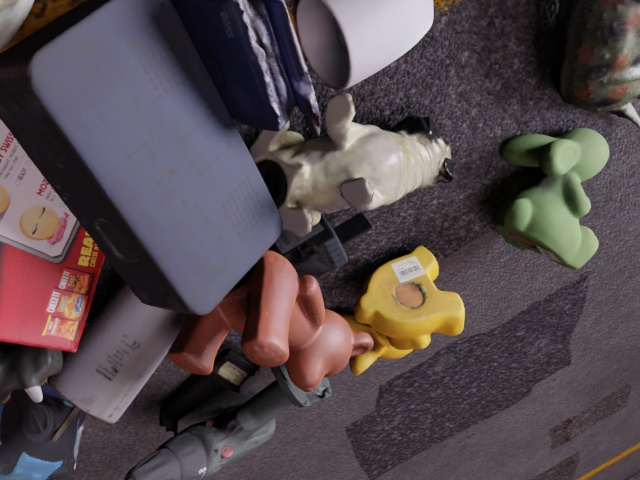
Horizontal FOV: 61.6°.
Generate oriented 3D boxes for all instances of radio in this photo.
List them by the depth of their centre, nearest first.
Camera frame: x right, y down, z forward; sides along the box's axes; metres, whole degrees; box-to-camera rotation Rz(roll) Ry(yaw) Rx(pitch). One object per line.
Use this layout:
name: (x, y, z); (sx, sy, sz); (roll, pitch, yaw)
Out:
radio: (-0.127, -0.058, 0.411); (0.131, 0.073, 0.229); (-54, 131, -36)

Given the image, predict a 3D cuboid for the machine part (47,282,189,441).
machine part: (-0.174, 0.083, 0.517); (0.243, 0.079, 0.079); (-54, 137, -17)

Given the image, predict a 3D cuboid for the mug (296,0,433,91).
mug: (0.041, -0.199, 0.459); (0.107, 0.081, 0.109); (-30, 127, -20)

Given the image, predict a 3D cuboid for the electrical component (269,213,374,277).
electrical component: (-0.001, -0.002, 0.589); (0.119, 0.075, 0.047); (-28, 134, 0)

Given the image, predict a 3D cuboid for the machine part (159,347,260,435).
machine part: (-0.149, 0.194, 0.693); (0.139, 0.039, 0.084); (-41, 142, 4)

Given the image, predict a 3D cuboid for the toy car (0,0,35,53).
toy car: (-0.200, -0.195, 0.339); (0.201, 0.056, 0.073); (-46, 133, 11)

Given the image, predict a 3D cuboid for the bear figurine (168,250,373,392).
bear figurine: (-0.034, 0.103, 0.534); (0.120, 0.132, 0.195); (-11, 134, 26)

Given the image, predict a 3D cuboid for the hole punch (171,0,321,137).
hole punch: (-0.060, -0.149, 0.417); (0.092, 0.116, 0.142); (-19, 132, -3)

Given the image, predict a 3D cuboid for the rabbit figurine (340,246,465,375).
rabbit figurine: (0.099, 0.116, 0.715); (0.162, 0.122, 0.173); (-28, 153, -14)

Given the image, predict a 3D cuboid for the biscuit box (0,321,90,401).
biscuit box: (-0.289, 0.097, 0.521); (0.063, 0.059, 0.202); (-41, 133, 8)

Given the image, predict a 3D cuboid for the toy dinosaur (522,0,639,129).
toy dinosaur: (0.300, -0.217, 0.560); (0.192, 0.131, 0.404); (-22, 138, 5)

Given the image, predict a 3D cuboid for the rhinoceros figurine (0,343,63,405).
rhinoceros figurine: (-0.313, 0.121, 0.435); (0.190, 0.073, 0.111); (-21, 132, -11)

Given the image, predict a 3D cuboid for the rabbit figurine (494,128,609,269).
rabbit figurine: (0.295, -0.075, 0.689); (0.159, 0.121, 0.170); (31, 89, -34)

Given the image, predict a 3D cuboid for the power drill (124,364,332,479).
power drill: (-0.095, 0.222, 0.654); (0.207, 0.086, 0.232); (-46, 159, 15)

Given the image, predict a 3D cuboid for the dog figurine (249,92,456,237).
dog figurine: (0.031, -0.068, 0.554); (0.190, 0.173, 0.121); (-7, 94, -56)

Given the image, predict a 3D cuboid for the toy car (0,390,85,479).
toy car: (-0.330, 0.200, 0.566); (0.103, 0.109, 0.161); (-12, 146, 10)
